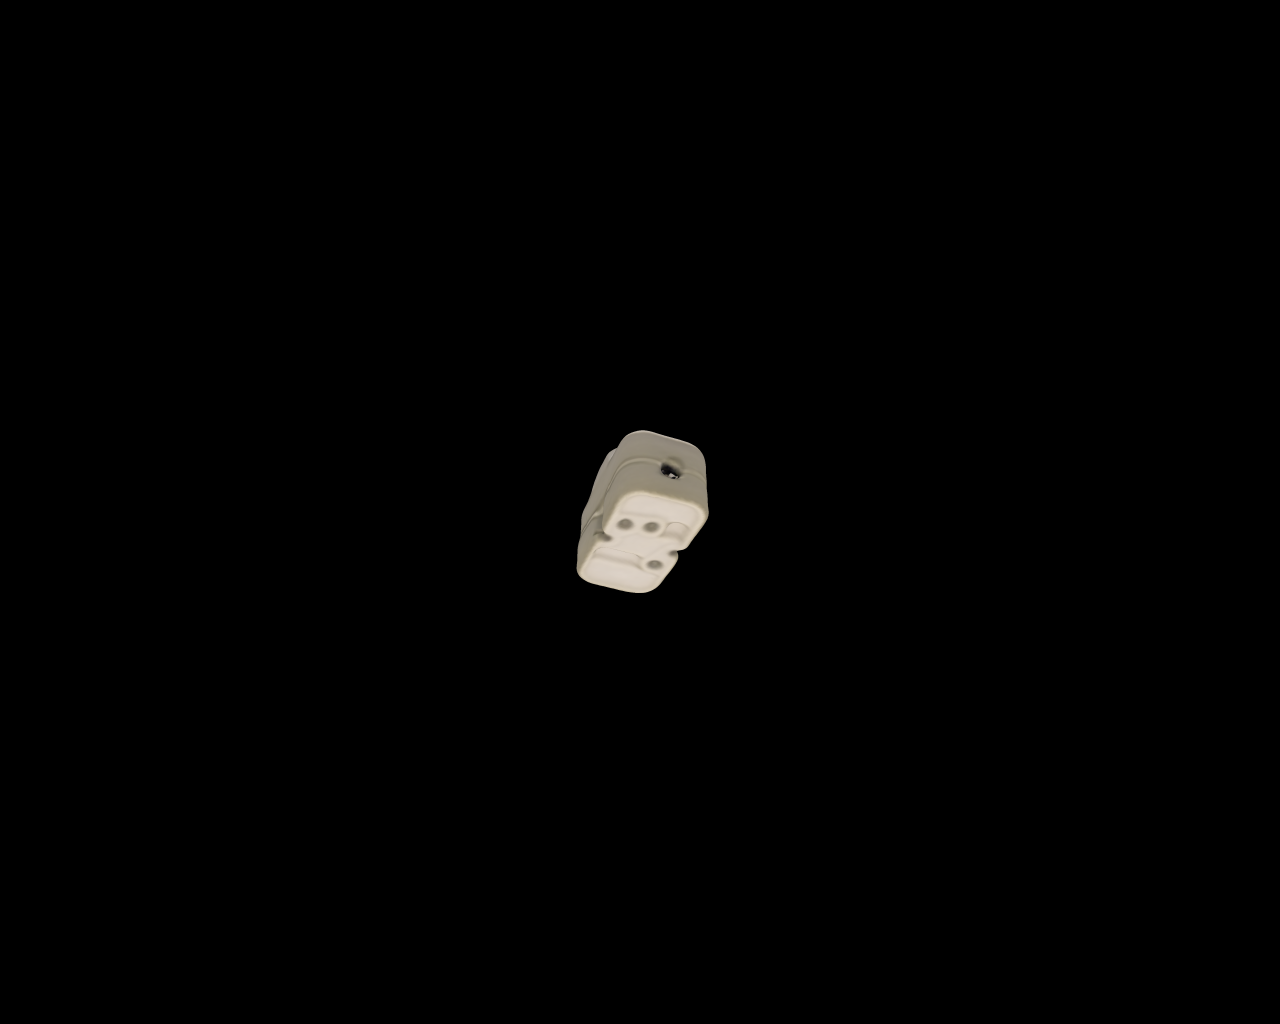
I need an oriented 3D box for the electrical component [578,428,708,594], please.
[{"bbox_3d":[0.001,-0.003,0.650,0.054,0.059,0.095,14,-42,-16],"label":"electrical component"}]
